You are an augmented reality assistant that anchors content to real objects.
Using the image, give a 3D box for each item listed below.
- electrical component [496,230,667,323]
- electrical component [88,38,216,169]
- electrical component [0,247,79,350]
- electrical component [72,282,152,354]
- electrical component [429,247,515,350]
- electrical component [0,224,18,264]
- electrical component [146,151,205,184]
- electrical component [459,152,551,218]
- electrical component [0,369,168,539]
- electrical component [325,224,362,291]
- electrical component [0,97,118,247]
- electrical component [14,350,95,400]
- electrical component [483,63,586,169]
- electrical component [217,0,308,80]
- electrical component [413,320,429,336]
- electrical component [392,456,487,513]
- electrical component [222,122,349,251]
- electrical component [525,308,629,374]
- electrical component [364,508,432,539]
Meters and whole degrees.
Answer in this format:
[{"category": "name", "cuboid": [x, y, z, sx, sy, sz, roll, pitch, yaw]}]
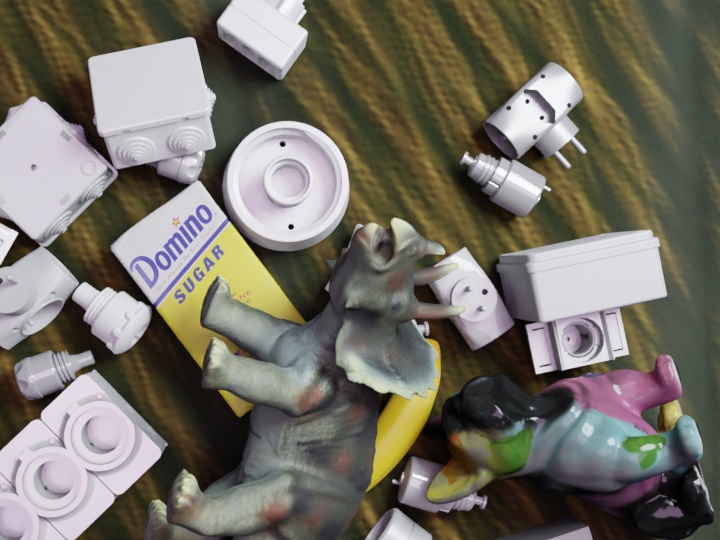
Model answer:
[{"category": "electrical component", "cuboid": [0.179, 0.005, 0.884, 0.109, 0.109, 0.056, -11, 92, -6]}, {"category": "electrical component", "cuboid": [-0.167, -0.133, 0.867, 0.100, 0.048, 0.099, -13, 54, -6]}, {"category": "electrical component", "cuboid": [-0.272, 0.020, 0.853, 0.077, 0.079, 0.044, -44, 80, -6]}, {"category": "electrical component", "cuboid": [-0.205, 0.035, 0.877, 0.062, 0.048, 0.048, 36, 85, 3]}, {"category": "electrical component", "cuboid": [0.092, 0.024, 0.888, 0.043, 0.079, 0.077, -33, 90, -2]}, {"category": "electrical component", "cuboid": [-0.335, 0.022, 0.825, 0.062, 0.089, 0.150, 32, 76, -24]}, {"category": "electrical component", "cuboid": [-0.162, -0.095, 0.891, 0.061, 0.035, 0.035, 19, 86, -3]}, {"category": "electrical component", "cuboid": [0.121, -0.076, 0.915, 0.078, 0.040, 0.040, 29, 85, -4]}, {"category": "electrical component", "cuboid": [-0.241, 0.164, 0.859, 0.150, 0.062, 0.089, -44, 93, -6]}, {"category": "electrical component", "cuboid": [0.000, 0.000, 0.901, 0.044, 0.044, 0.065, 31, 90, -4]}, {"category": "electrical component", "cuboid": [-0.261, -0.080, 0.873, 0.100, 0.048, 0.099, 44, 85, -3]}, {"category": "electrical component", "cuboid": [-0.247, 0.081, 0.876, 0.061, 0.035, 0.035, -20, 90, -8]}, {"category": "electrical component", "cuboid": [0.160, -0.122, 0.919, 0.077, 0.043, 0.079, -43, 93, -6]}, {"category": "electrical component", "cuboid": [-0.071, -0.211, 0.898, 0.066, 0.047, 0.076, 35, 85, -3]}, {"category": "electrical component", "cuboid": [0.018, 0.054, 0.900, 0.078, 0.040, 0.040, -7, 88, -6]}, {"category": "electrical component", "cuboid": [0.068, 0.183, 0.900, 0.078, 0.040, 0.040, 17, 86, -4]}, {"category": "electrical component", "cuboid": [-0.060, -0.071, 0.887, 0.108, 0.060, 0.108, 0, 88, -6]}, {"category": "electrical component", "cuboid": [0.179, 0.058, 0.904, 0.081, 0.064, 0.042, -11, 89, -6]}, {"category": "electrical component", "cuboid": [0.016, 0.273, 0.885, 0.074, 0.052, 0.138, 38, 85, -3]}]
